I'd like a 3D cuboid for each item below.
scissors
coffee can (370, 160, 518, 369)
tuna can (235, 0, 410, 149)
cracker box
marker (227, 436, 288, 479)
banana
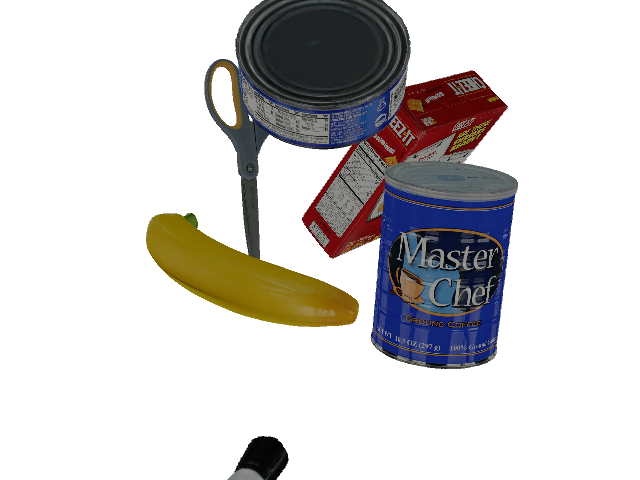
[{"bbox_3d":[-0.055,-0.083,1.042,0.096,0.202,0.016,-21,8,-21],"label":"scissors"},{"bbox_3d":[0.096,0.017,0.841,0.103,0.140,0.103,4,17,-1],"label":"coffee can"},{"bbox_3d":[0.001,-0.087,0.533,0.086,0.086,0.034,0,-36,0],"label":"tuna can"},{"bbox_3d":[0.092,-0.088,1.219,0.163,0.072,0.214,-22,-25,-45],"label":"cracker box"},{"bbox_3d":[-0.040,0.113,0.415,0.020,0.020,0.121,0,23,20],"label":"marker"},{"bbox_3d":[-0.061,0.015,0.699,0.069,0.037,0.198,-20,32,-34],"label":"banana"}]
